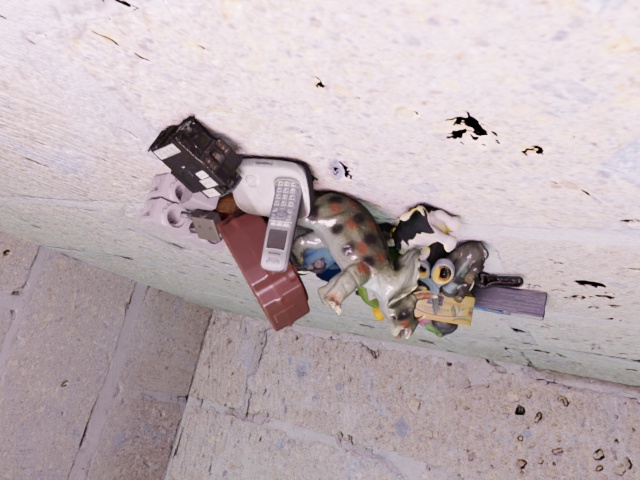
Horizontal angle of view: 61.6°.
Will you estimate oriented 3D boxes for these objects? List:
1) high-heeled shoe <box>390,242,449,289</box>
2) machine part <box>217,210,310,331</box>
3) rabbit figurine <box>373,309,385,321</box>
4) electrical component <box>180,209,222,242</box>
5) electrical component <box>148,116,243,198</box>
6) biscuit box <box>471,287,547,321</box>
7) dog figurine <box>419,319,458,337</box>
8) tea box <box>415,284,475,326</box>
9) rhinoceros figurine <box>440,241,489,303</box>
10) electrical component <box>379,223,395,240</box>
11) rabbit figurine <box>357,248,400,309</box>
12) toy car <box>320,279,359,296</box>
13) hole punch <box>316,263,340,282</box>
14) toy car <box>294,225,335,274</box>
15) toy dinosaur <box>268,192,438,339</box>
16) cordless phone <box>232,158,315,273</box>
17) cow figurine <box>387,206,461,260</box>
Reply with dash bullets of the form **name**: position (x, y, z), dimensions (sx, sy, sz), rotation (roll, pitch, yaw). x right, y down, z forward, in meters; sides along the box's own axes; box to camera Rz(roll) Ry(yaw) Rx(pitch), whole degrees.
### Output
- **high-heeled shoe**: position (0.191, 0.017, 1.130), dimensions (0.145, 0.086, 0.248), rotation (40, 155, 22)
- **machine part**: position (-0.101, 0.052, 0.995), dimensions (0.202, 0.087, 0.200), rotation (54, 169, 27)
- **rabbit figurine**: position (0.209, 0.156, 1.468), dimensions (0.163, 0.122, 0.173), rotation (4, 162, 17)
- **electrical component**: position (-0.219, -0.030, 1.072), dimensions (0.102, 0.045, 0.078), rotation (5, 134, 24)
- **electrical component**: position (-0.191, -0.125, 0.853), dimensions (0.115, 0.058, 0.134), rotation (-1, 142, 50)
- **biscuit box**: position (0.453, 0.150, 1.337), dimensions (0.203, 0.063, 0.059), rotation (8, 165, 22)
- **dog figurine**: position (0.222, 0.147, 1.332), dimensions (0.219, 0.191, 0.108), rotation (-3, 170, 2)
- **tea box**: position (0.257, 0.141, 1.223), dimensions (0.170, 0.068, 0.098), rotation (10, -174, 8)
- **rhinoceros figurine**: position (0.287, 0.063, 1.098), dimensions (0.073, 0.112, 0.190), rotation (32, 157, 17)
- **electrical component**: position (0.134, -0.016, 1.091), dimensions (0.094, 0.021, 0.063), rotation (21, 163, -23)
- **rabbit figurine**: position (0.118, 0.057, 1.141), dimensions (0.121, 0.170, 0.158), rotation (-28, 133, 1)
- **toy car**: position (0.081, 0.087, 1.386), dimensions (0.202, 0.089, 0.053), rotation (27, 164, -38)
- **hole punch**: position (0.061, 0.052, 1.260), dimensions (0.142, 0.092, 0.116), rotation (25, 149, -24)
- **toy car**: position (-0.002, -0.003, 1.089), dimensions (0.109, 0.162, 0.102), rotation (5, 120, 53)
- **toy dinosaur**: position (0.044, -0.002, 0.950), dimensions (0.405, 0.192, 0.131), rotation (56, 171, 14)
- **cordless phone**: position (-0.089, -0.040, 0.889), dimensions (0.147, 0.184, 0.088), rotation (7, 168, 23)
- **cow figurine**: position (0.169, -0.014, 0.976), dimensions (0.098, 0.068, 0.167), rotation (27, 158, -17)
